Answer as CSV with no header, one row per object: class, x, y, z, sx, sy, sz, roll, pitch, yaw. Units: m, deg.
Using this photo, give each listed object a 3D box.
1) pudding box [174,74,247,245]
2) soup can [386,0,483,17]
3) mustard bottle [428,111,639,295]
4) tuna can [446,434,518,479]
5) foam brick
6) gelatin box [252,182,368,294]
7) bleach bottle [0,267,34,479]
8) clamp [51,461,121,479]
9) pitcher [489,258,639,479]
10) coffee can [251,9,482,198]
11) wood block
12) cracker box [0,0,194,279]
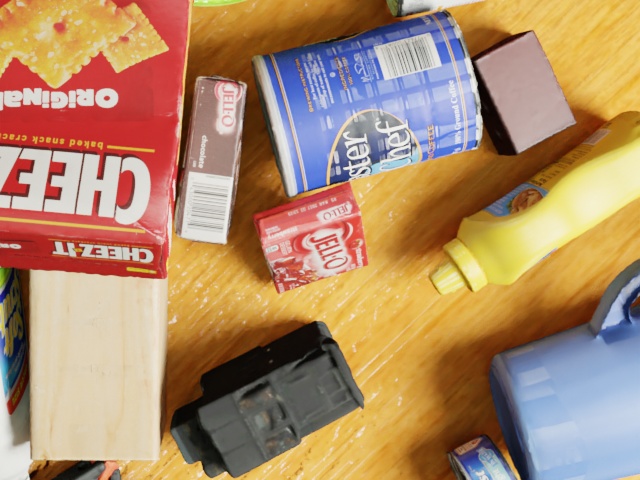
pudding box,-0.075,-0.058,0.757,0.039,0.090,0.113,9,95,-3
soup can,0.097,-0.203,0.767,0.102,0.068,0.068,-12,96,-3
mustard bottle,0.162,-0.020,0.774,0.191,0.096,0.058,-33,99,-1
tuna can,0.130,0.190,0.797,0.033,0.086,0.086,-27,97,-4
foam brick,0.144,-0.108,0.787,0.051,0.053,0.078,-27,96,-2
gelatin box,-0.005,0.001,0.768,0.073,0.089,0.030,-18,64,-3
bleach bottle,-0.242,0.067,0.762,0.068,0.102,0.251,-7,104,2
clamp,-0.203,0.235,0.790,0.120,0.039,0.171,17,91,-33
pitcher,0.251,0.094,0.778,0.243,0.145,0.149,-16,68,0
coffee can,0.031,-0.096,0.754,0.140,0.103,0.103,-15,96,-3
wood block,-0.155,0.043,0.759,0.090,0.091,0.206,1,96,-5
cracker box,-0.168,-0.091,0.678,0.164,0.072,0.213,5,67,-5
